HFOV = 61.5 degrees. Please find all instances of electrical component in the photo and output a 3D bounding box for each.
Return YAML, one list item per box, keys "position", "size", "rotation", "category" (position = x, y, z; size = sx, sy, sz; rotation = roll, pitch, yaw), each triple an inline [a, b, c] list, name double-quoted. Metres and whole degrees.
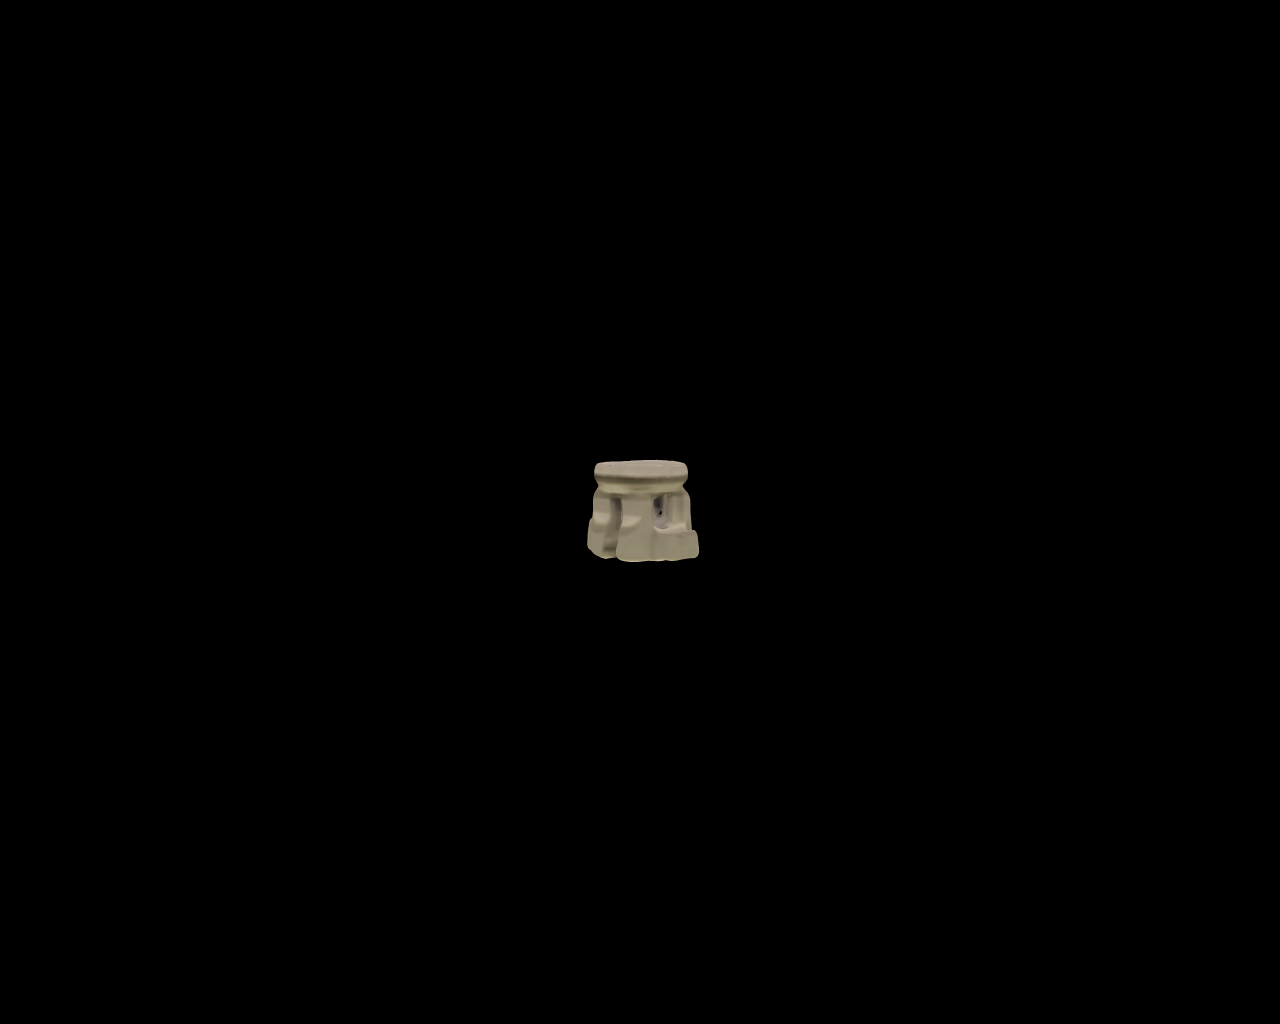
- position: [0.001, -0.003, 0.650]
  size: [0.058, 0.057, 0.078]
  rotation: [-6, 9, -43]
  category: "electrical component"
